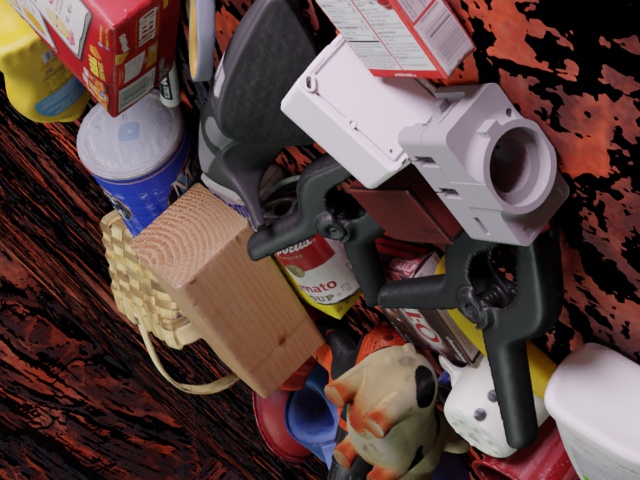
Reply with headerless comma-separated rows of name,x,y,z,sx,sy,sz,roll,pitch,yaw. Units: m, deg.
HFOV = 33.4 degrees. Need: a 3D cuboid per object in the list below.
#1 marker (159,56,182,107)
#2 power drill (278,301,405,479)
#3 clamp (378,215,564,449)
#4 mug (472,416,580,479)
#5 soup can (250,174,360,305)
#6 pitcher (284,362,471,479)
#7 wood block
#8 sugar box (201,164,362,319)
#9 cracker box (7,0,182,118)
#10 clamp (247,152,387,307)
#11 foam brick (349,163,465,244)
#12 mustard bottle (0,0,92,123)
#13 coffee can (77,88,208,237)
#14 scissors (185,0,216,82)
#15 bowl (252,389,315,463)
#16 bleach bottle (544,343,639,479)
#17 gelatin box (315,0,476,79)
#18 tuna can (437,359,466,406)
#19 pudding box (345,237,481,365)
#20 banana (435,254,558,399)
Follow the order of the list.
marker,-0.130,-0.148,0.910,0.020,0.020,0.121,38,163,8
power drill,0.012,0.157,1.130,0.057,0.184,0.188,13,-172,-38
clamp,0.110,0.039,0.749,0.165,0.036,0.210,42,147,27
mug,0.201,0.205,0.970,0.093,0.081,0.117,29,159,34
soup can,-0.006,0.001,0.933,0.069,0.068,0.102,21,155,48
pitcher,0.076,0.250,1.253,0.145,0.149,0.242,17,154,53
wood block,-0.086,0.054,1.042,0.090,0.090,0.206,36,164,40
sugar box,-0.035,-0.005,1.017,0.093,0.048,0.176,21,156,49
cracker box,-0.192,-0.210,0.763,0.214,0.072,0.164,48,163,4
clamp,0.023,-0.011,0.818,0.120,0.039,0.172,23,143,-11
foam brick,0.068,-0.034,0.717,0.053,0.051,0.078,47,162,-22
mustard bottle,-0.254,-0.163,1.003,0.058,0.096,0.192,36,163,13
coffee can,-0.162,-0.065,1.038,0.103,0.102,0.140,32,161,27
scissors,-0.074,-0.193,0.666,0.202,0.016,0.096,98,162,-44
bowl,-0.012,0.192,1.316,0.055,0.162,0.162,-11,131,36
bleach bottle,0.239,0.175,0.854,0.103,0.068,0.250,33,164,28
gelatin box,0.034,-0.130,0.588,0.089,0.030,0.073,49,162,-28
tuna can,0.152,0.155,1.034,0.086,0.033,0.086,37,163,13
pudding box,0.084,0.050,0.908,0.090,0.039,0.113,15,150,55
banana,0.140,0.068,0.838,0.070,0.037,0.197,18,152,53
